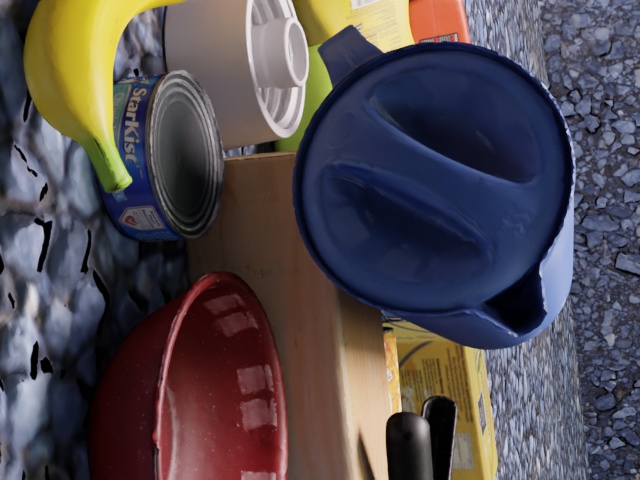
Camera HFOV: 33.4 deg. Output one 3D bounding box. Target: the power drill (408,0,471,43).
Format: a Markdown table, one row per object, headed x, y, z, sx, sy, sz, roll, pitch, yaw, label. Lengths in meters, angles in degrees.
| x | y | z | sx | sy | sz | roll | pitch | yaw | label |
| --- | --- | --- | --- | --- | --- | --- | --- | --- | --- |
| 0.094 | -0.206 | 0.997 | 0.187 | 0.057 | 0.184 | -100 | 177 | -69 | power drill |

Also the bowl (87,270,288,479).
| x | y | z | sx | sy | sz | roll | pitch | yaw | label |
| --- | --- | --- | --- | --- | --- | --- | --- | --- | --- |
| -0.067 | 0.096 | 0.519 | 0.162 | 0.055 | 0.162 | -4 | 90 | -72 | bowl |

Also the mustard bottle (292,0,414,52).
| x | y | z | sx | sy | sz | roll | pitch | yaw | label |
| --- | --- | --- | --- | --- | --- | --- | --- | --- | --- |
| 0.034 | -0.136 | 0.834 | 0.096 | 0.058 | 0.191 | -25 | 118 | -26 | mustard bottle |

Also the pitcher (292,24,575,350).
| x | y | z | sx | sy | sz | roll | pitch | yaw | label |
| --- | --- | --- | --- | --- | --- | --- | --- | --- | --- |
| 0.076 | -0.014 | 0.603 | 0.242 | 0.145 | 0.149 | 39 | 62 | -70 | pitcher |

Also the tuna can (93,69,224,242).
| x | y | z | sx | sy | sz | roll | pitch | yaw | label |
| --- | --- | --- | --- | --- | --- | --- | --- | --- | --- |
| -0.081 | -0.042 | 0.541 | 0.086 | 0.034 | 0.086 | -4 | 90 | -72 | tuna can |

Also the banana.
| x | y | z | sx | sy | sz | roll | pitch | yaw | label |
| --- | --- | --- | --- | --- | --- | --- | --- | --- | --- |
| -0.095 | -0.101 | 0.495 | 0.069 | 0.037 | 0.197 | 59 | 26 | -33 | banana |

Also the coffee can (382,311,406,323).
| x | y | z | sx | sy | sz | roll | pitch | yaw | label |
| --- | --- | --- | --- | --- | --- | --- | --- | --- | --- |
| 0.071 | 0.013 | 0.824 | 0.102 | 0.140 | 0.103 | -4 | 90 | -72 | coffee can |

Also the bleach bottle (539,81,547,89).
| x | y | z | sx | sy | sz | roll | pitch | yaw | label |
| --- | --- | --- | --- | --- | --- | --- | --- | --- | --- |
| 0.156 | -0.047 | 1.034 | 0.102 | 0.068 | 0.251 | -80 | -172 | -45 | bleach bottle |

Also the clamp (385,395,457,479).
| x | y | z | sx | sy | sz | roll | pitch | yaw | label |
| --- | --- | --- | --- | --- | --- | --- | --- | --- | --- |
| 0.064 | 0.197 | 0.667 | 0.164 | 0.036 | 0.210 | -8 | 100 | -75 | clamp |

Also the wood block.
| x | y | z | sx | sy | sz | roll | pitch | yaw | label |
| --- | --- | --- | --- | --- | --- | --- | --- | --- | --- |
| -0.016 | 0.052 | 0.632 | 0.090 | 0.090 | 0.206 | -23 | 108 | -70 | wood block |
